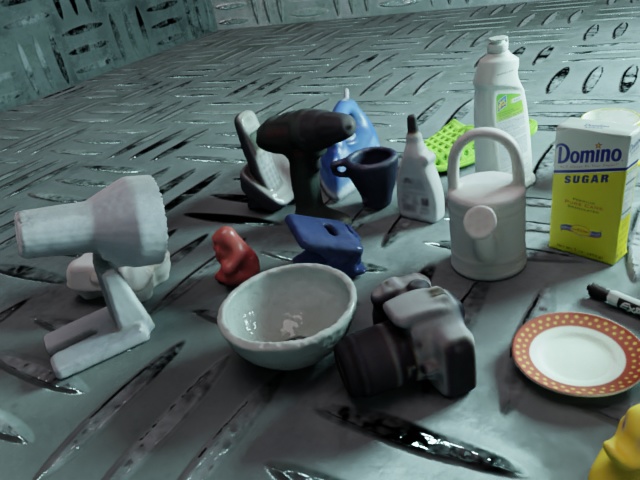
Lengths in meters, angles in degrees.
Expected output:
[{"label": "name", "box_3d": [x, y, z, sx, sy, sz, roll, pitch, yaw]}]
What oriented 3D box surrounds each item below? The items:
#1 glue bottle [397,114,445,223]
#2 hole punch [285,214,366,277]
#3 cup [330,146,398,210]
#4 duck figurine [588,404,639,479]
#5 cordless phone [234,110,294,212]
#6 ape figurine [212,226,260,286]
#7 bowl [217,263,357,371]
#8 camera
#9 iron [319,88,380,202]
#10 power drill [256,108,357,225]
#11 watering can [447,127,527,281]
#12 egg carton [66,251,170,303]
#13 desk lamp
[{"label": "glue bottle", "box_3d": [0.153, -0.113, 0.898, 0.077, 0.173, 0.037, 16, 39, 40]}, {"label": "hole punch", "box_3d": [0.008, 0.003, 0.828, 0.101, 0.091, 0.108, -17, 29, -10]}, {"label": "cup", "box_3d": [0.080, -0.101, 0.983, 0.117, 0.095, 0.092, -4, 30, 13]}, {"label": "duck figurine", "box_3d": [0.265, 0.165, 0.454, 0.105, 0.086, 0.077, -18, 30, -12]}, {"label": "cordless phone", "box_3d": [-0.093, -0.160, 1.055, 0.094, 0.185, 0.148, 2, 32, 23]}, {"label": "ape figurine", "box_3d": [-0.132, 0.021, 0.844, 0.076, 0.092, 0.078, -7, 29, 7]}, {"label": "bowl", "box_3d": [-0.033, 0.101, 0.684, 0.167, 0.075, 0.167, -8, 29, 5]}, {"label": "camera", "box_3d": [0.080, 0.102, 0.616, 0.137, 0.101, 0.143, -17, 29, -11]}, {"label": "iron", "box_3d": [0.045, -0.194, 1.113, 0.118, 0.142, 0.258, -4, 30, 14]}, {"label": "power drill", "box_3d": [-0.012, -0.114, 0.922, 0.076, 0.209, 0.228, -31, 35, -31]}, {"label": "watering can", "box_3d": [0.217, -0.049, 0.739, 0.101, 0.194, 0.172, -10, 29, 2]}, {"label": "egg carton", "box_3d": [-0.311, 0.047, 0.884, 0.150, 0.069, 0.107, 0, 31, 19]}, {"label": "desk lamp", "box_3d": [-0.284, 0.037, 0.743, 0.204, 0.214, 0.117, -25, 32, -24]}]
